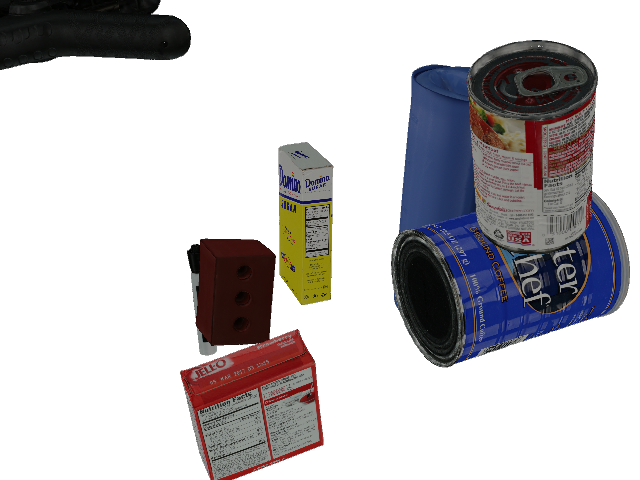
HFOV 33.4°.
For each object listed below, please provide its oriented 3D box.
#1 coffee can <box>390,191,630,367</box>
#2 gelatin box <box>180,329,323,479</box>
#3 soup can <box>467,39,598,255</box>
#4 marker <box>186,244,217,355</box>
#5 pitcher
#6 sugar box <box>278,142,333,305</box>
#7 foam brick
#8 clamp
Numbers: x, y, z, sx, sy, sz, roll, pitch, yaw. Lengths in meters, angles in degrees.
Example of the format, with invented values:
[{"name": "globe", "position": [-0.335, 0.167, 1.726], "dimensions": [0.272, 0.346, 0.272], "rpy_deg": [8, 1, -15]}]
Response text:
[{"name": "coffee can", "position": [0.137, 0.024, 0.780], "dimensions": [0.140, 0.103, 0.103], "rpy_deg": [-15, 5, -19]}, {"name": "gelatin box", "position": [-0.039, 0.098, 0.623], "dimensions": [0.073, 0.089, 0.030], "rpy_deg": [-19, 48, -13]}, {"name": "soup can", "position": [0.119, -0.050, 0.595], "dimensions": [0.068, 0.102, 0.068], "rpy_deg": [-6, 43, 6]}, {"name": "marker", "position": [-0.124, 0.062, 1.113], "dimensions": [0.020, 0.121, 0.020], "rpy_deg": [-4, 20, 1]}, {"name": "pitcher", "position": [0.137, -0.034, 1.002], "dimensions": [0.145, 0.243, 0.148], "rpy_deg": [24, 29, 35]}, {"name": "sugar box", "position": [-0.020, -0.021, 1.290], "dimensions": [0.048, 0.176, 0.093], "rpy_deg": [-10, 25, -17]}, {"name": "foam brick", "position": [-0.071, 0.042, 0.887], "dimensions": [0.053, 0.078, 0.051], "rpy_deg": [-1, 15, -21]}, {"name": "clamp", "position": [-0.165, -0.130, 0.638], "dimensions": [0.171, 0.039, 0.120], "rpy_deg": [-3, 22, -7]}]
